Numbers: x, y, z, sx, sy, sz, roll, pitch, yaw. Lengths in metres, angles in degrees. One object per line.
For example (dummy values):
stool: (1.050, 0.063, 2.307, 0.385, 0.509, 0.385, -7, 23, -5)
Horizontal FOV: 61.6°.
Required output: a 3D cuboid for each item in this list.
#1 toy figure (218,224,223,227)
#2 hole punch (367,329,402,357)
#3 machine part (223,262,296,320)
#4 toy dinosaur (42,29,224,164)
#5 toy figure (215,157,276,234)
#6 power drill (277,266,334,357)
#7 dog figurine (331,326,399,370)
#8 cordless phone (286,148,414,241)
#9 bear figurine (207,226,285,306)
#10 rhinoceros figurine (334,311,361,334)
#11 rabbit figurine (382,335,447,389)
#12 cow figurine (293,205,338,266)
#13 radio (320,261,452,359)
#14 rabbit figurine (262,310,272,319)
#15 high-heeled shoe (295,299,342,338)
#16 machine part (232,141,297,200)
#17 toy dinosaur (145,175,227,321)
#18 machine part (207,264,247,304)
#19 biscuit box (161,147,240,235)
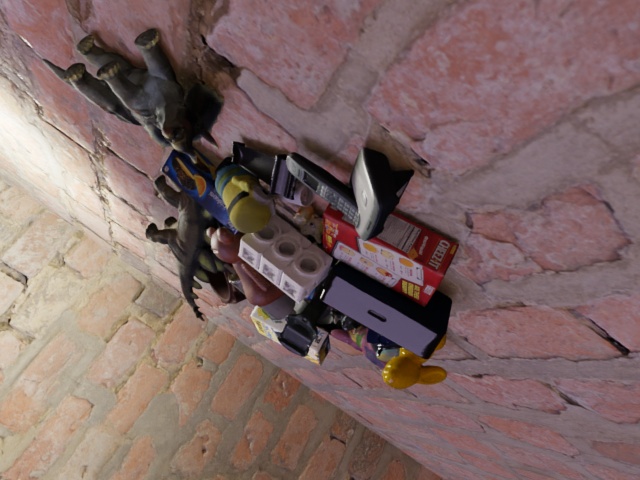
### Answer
toy figure: (-0.260, -0.072, 1.284, 0.154, 0.058, 0.064, 34, 125, 2)
hole punch: (0.145, 0.161, 1.118, 0.092, 0.142, 0.116, 38, 145, -18)
machine part: (-0.136, 0.116, 1.279, 0.079, 0.079, 0.243, 6, 148, 50)
toy dinosaur: (-0.308, -0.242, 0.905, 0.405, 0.131, 0.192, 22, 157, 41)
toy figure: (-0.142, -0.081, 0.983, 0.082, 0.089, 0.180, 14, -158, -41)
power drill: (-0.006, 0.155, 1.169, 0.086, 0.207, 0.231, 35, 135, 12)
dog figurine: (0.132, 0.245, 1.354, 0.219, 0.108, 0.191, 25, 159, 27)
cordless phone: (0.032, -0.093, 0.784, 0.184, 0.089, 0.146, 34, 160, 8)
bear figurine: (-0.143, 0.037, 1.136, 0.195, 0.132, 0.120, 62, 155, -11)
rhinoceros figurine: (0.084, 0.144, 1.190, 0.073, 0.112, 0.190, 27, 151, 8)
rabbit figurine: (0.199, 0.254, 1.180, 0.122, 0.173, 0.162, -3, 135, 51)
cow figurine: (-0.003, -0.002, 1.046, 0.098, 0.068, 0.167, 26, 158, 17)
radio: (0.128, 0.111, 1.007, 0.230, 0.131, 0.073, 30, 122, 8)
rabbit figurine: (-0.129, 0.105, 1.410, 0.170, 0.121, 0.159, 47, 156, 6)
high-heeled shoe: (0.001, 0.220, 1.572, 0.145, 0.086, 0.249, 13, -170, -34)
machine part: (-0.094, -0.125, 0.923, 0.139, 0.039, 0.084, 31, 132, 21)
toy dinosaur: (-0.298, 0.000, 1.247, 0.199, 0.105, 0.470, 28, 131, 14)
machine part: (-0.243, 0.062, 1.394, 0.201, 0.087, 0.201, -12, 102, 64)
biscuit box: (-0.217, -0.102, 1.074, 0.203, 0.059, 0.063, 41, 120, 1)
